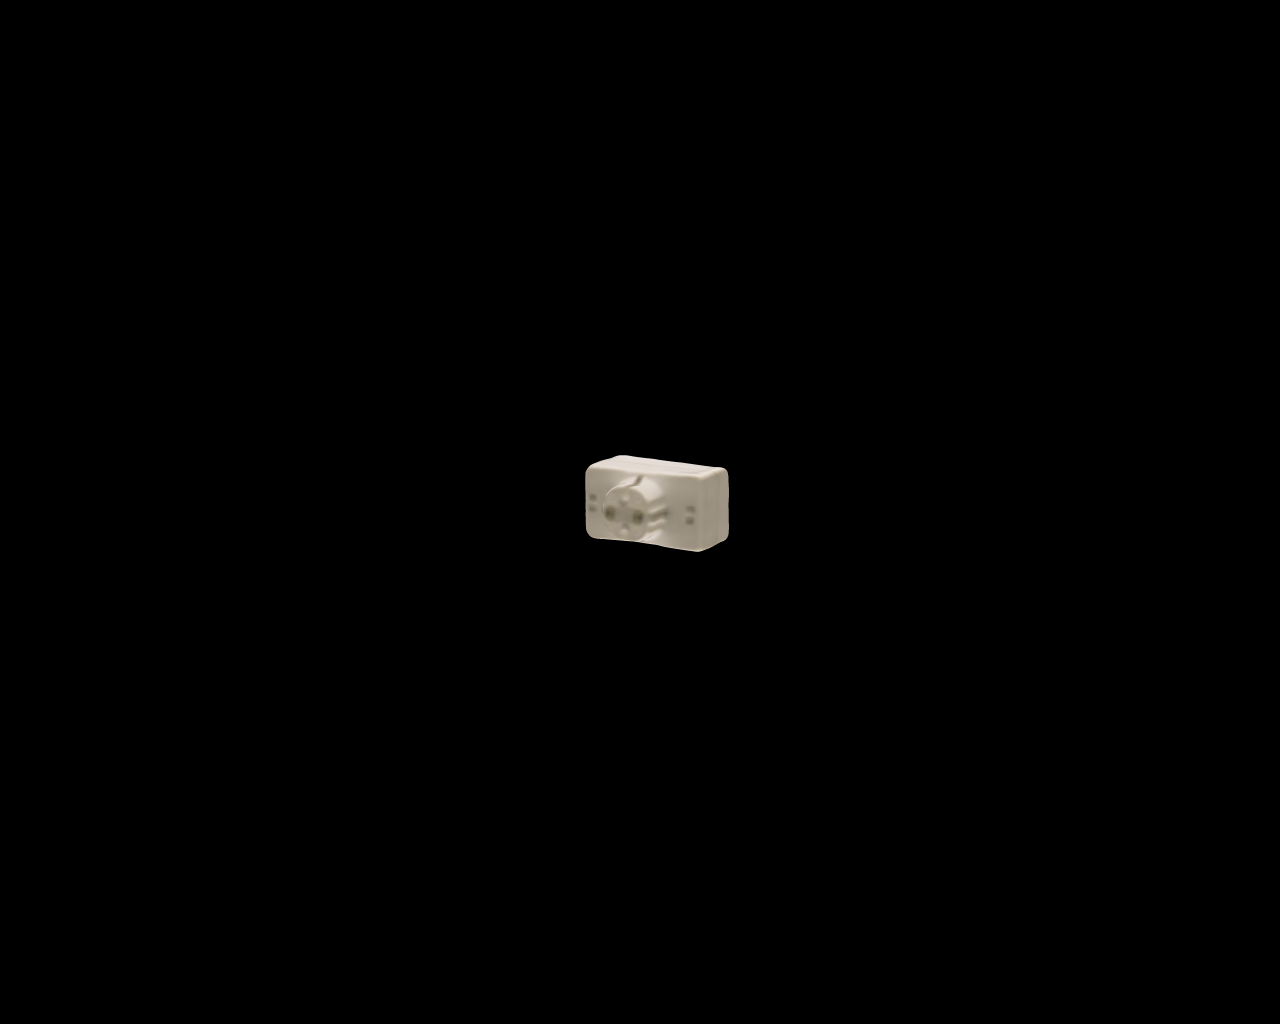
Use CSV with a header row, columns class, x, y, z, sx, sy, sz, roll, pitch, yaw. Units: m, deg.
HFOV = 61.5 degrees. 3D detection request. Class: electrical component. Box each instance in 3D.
class,x,y,z,sx,sy,sz,roll,pitch,yaw
electrical component,0.001,-0.003,0.650,0.083,0.047,0.076,8,15,30
